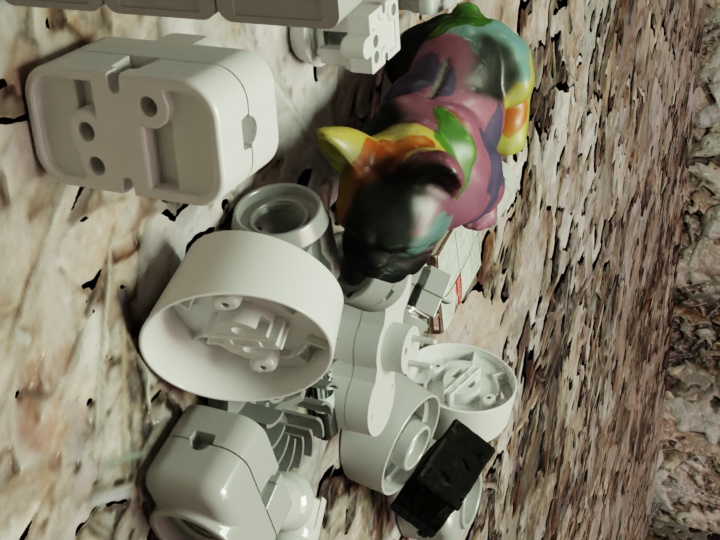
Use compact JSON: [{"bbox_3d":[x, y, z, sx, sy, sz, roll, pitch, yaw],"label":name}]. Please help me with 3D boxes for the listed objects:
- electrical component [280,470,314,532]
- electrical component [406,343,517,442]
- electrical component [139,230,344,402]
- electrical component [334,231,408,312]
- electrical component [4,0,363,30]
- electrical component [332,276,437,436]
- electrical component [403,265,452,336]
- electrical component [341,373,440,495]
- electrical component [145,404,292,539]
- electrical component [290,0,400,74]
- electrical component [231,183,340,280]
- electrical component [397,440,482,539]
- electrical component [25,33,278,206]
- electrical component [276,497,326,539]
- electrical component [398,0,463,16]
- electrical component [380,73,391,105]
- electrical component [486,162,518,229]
[{"bbox_3d":[-0.058,0.152,0.702,0.046,0.040,0.040,16,85,-63],"label":"electrical component"},{"bbox_3d":[0.091,0.108,0.968,0.064,0.099,0.099,87,25,-42],"label":"electrical component"},{"bbox_3d":[-0.060,0.027,0.573,0.099,0.099,0.064,71,30,-50],"label":"electrical component"},{"bbox_3d":[0.000,0.000,0.757,0.047,0.055,0.055,17,84,-64],"label":"electrical component"},{"bbox_3d":[-0.071,-0.144,0.397,0.061,0.150,0.089,-55,147,-48],"label":"electrical component"},{"bbox_3d":[0.022,0.057,0.805,0.052,0.074,0.138,-2,101,-67],"label":"electrical component"},{"bbox_3d":[0.039,0.022,0.858,0.055,0.066,0.048,-67,-166,-10],"label":"electrical component"},{"bbox_3d":[0.021,0.131,0.881,0.099,0.064,0.099,-46,150,-37],"label":"electrical component"},{"bbox_3d":[-0.081,0.131,0.616,0.095,0.054,0.059,77,32,-44],"label":"electrical component"},{"bbox_3d":[-0.010,-0.149,0.666,0.066,0.055,0.048,-51,144,-49],"label":"electrical component"},{"bbox_3d":[-0.045,-0.014,0.638,0.078,0.058,0.057,-58,152,-43],"label":"electrical component"},{"bbox_3d":[0.081,0.213,1.033,0.053,0.059,0.095,72,35,-49],"label":"electrical component"},{"bbox_3d":[-0.086,-0.068,0.465,0.059,0.095,0.053,-47,141,-53],"label":"electrical component"},{"bbox_3d":[-0.045,0.178,0.744,0.040,0.040,0.046,63,36,-56],"label":"electrical component"},{"bbox_3d":[0.046,-0.221,0.777,0.089,0.050,0.055,-42,137,-56],"label":"electrical component"},{"bbox_3d":[0.064,-0.132,0.844,0.108,0.060,0.108,10,90,-68],"label":"electrical component"},{"bbox_3d":[0.113,-0.071,0.999,0.047,0.055,0.055,-63,153,-27],"label":"electrical component"}]
